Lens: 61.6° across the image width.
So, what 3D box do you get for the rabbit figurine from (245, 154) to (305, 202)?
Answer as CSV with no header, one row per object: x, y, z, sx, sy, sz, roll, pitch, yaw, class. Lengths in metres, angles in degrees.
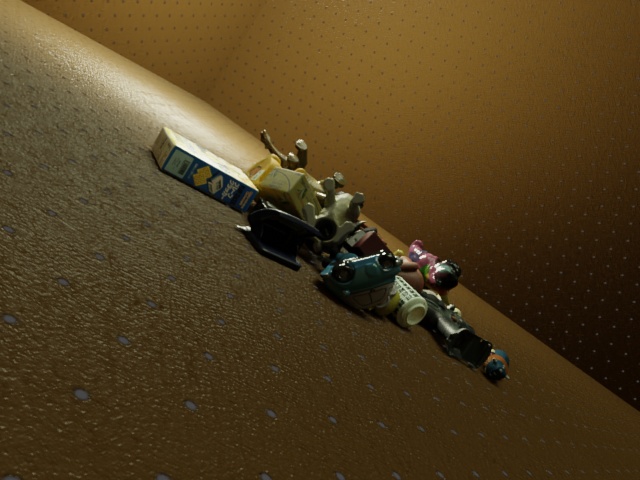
-0.110,-0.119,1.359,0.122,0.162,0.173,-6,-51,48,rabbit figurine

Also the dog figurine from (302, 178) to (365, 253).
0.036,-0.040,1.245,0.121,0.172,0.190,38,-5,12,dog figurine

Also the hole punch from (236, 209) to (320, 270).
-0.078,-0.015,1.051,0.142,0.092,0.116,23,10,-37,hole punch

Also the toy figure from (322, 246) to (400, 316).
0.090,0.086,1.138,0.180,0.082,0.089,34,5,21,toy figure

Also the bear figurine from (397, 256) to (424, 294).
0.148,0.080,1.284,0.196,0.120,0.132,25,8,-23,bear figurine

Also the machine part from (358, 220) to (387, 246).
0.108,-0.019,1.748,0.201,0.087,0.201,34,9,-11,machine part

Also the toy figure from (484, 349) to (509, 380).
0.422,0.300,1.279,0.064,0.057,0.154,31,12,19,toy figure

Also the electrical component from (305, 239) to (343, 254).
-0.003,-0.004,1.356,0.074,0.047,0.119,22,4,-41,electrical component

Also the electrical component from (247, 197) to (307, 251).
-0.096,-0.035,1.183,0.115,0.058,0.134,33,8,-21,electrical component

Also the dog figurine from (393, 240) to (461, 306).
0.265,0.100,1.401,0.108,0.191,0.219,55,7,-24,dog figurine

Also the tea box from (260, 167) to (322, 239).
-0.059,-0.084,1.269,0.098,0.068,0.169,18,-29,39,tea box

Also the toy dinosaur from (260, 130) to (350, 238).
-0.011,-0.117,1.502,0.471,0.105,0.198,47,-33,-7,toy dinosaur

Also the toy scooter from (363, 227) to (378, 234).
0.128,0.050,1.419,0.075,0.135,0.184,-3,15,20,toy scooter

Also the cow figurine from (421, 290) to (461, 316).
0.326,0.187,1.493,0.167,0.068,0.098,30,15,-5,cow figurine

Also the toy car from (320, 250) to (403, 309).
0.086,0.081,1.046,0.109,0.162,0.102,-108,-174,-86,toy car

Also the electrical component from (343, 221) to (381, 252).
0.100,0.001,1.307,0.078,0.045,0.102,-28,66,-30,electrical component

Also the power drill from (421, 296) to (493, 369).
0.328,0.220,1.294,0.232,0.086,0.207,30,14,-19,power drill
